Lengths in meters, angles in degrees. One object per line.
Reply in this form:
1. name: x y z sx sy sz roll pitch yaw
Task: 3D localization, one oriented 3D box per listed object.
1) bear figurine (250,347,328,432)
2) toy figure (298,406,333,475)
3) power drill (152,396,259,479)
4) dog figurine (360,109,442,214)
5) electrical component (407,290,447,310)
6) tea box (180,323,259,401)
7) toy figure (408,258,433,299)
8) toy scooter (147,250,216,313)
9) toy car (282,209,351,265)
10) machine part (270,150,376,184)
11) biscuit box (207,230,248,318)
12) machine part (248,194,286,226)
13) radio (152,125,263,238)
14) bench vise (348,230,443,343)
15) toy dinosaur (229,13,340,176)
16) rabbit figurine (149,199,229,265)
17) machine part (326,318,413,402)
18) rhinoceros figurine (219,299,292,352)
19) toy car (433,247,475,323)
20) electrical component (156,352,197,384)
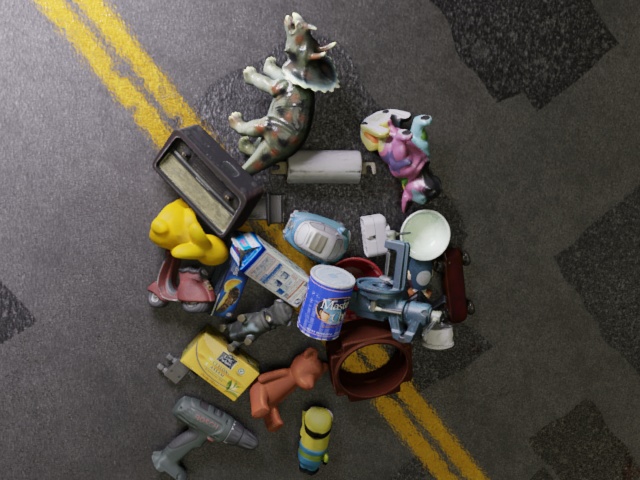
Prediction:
1. bear figurine: -0.068 0.358 1.311 0.196 0.132 0.120 -23 134 3
2. toy figure: -0.011 0.510 1.365 0.082 0.089 0.180 10 98 -14
3. power drill: -0.298 0.512 1.338 0.232 0.086 0.207 42 99 -12
4. dog figurine: 0.188 -0.173 1.231 0.108 0.192 0.218 -42 136 -34
5. electrical component: 0.238 0.157 1.272 0.119 0.075 0.047 -37 101 28
6. tea box: -0.240 0.296 1.302 0.169 0.068 0.098 40 96 -12
7. toy figure: 0.244 0.113 1.325 0.064 0.058 0.154 3 105 15
8. toy scooter: -0.317 0.093 1.232 0.184 0.075 0.135 4 88 24
9. toy car: -0.003 -0.004 1.247 0.161 0.103 0.109 26 97 -13
10. machine part: 0.008 -0.167 1.225 0.243 0.079 0.079 -2 103 -6
11. biscuit box: -0.206 0.079 1.253 0.059 0.063 0.202 16 102 -38
12. machine part: -0.150 -0.070 1.248 0.139 0.039 0.084 1 108 -8
13. radio: -0.239 -0.130 1.154 0.229 0.073 0.131 45 125 2
14. bench vise: 0.170 0.101 1.198 0.224 0.129 0.240 12 102 37
15. toy dinosaur: -0.079 -0.260 1.142 0.192 0.131 0.404 24 109 22
16. rabbit figurine: -0.277 -0.006 1.183 0.173 0.162 0.122 35 86 -7
17. machine part: 0.120 0.291 1.307 0.201 0.087 0.201 -10 120 -5
18. rhinoceros figurine: -0.146 0.199 1.251 0.190 0.112 0.073 -28 79 33
19. toy car: 0.332 0.113 1.336 0.089 0.053 0.202 -14 108 -8
20. electrical component: -0.350 0.320 1.318 0.094 0.021 0.063 42 95 -14
